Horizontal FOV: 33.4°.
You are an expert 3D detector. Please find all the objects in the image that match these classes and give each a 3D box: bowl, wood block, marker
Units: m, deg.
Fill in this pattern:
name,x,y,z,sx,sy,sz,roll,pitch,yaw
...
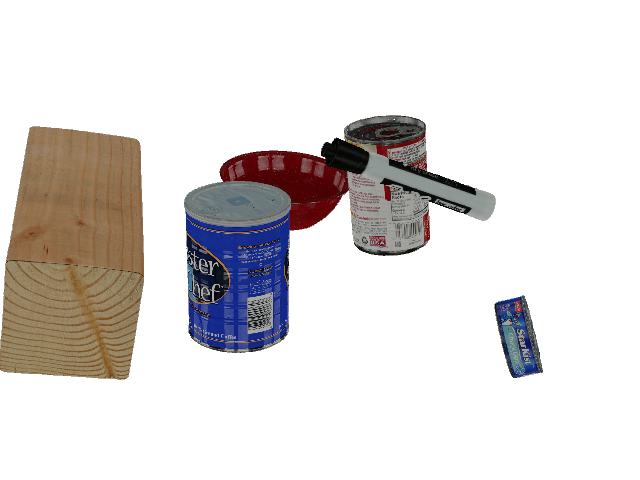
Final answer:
name,x,y,z,sx,sy,sz,roll,pitch,yaw
bowl,-0.044,-0.056,1.303,0.162,0.055,0.162,5,26,-3
wood block,-0.182,0.002,0.794,0.090,0.091,0.206,6,29,-14
marker,0.056,-0.039,0.683,0.121,0.020,0.020,18,-6,-18

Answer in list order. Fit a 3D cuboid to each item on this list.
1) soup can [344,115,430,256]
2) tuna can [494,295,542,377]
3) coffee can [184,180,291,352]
name,x,y,z,sx,sy,sz,roll,pitch,yaw
soup can,0.057,-0.046,0.895,0.068,0.102,0.068,-5,23,2
tuna can,0.214,0.105,1.154,0.034,0.086,0.086,-14,-3,12
coffee can,-0.081,0.024,1.049,0.103,0.140,0.103,1,24,-1
